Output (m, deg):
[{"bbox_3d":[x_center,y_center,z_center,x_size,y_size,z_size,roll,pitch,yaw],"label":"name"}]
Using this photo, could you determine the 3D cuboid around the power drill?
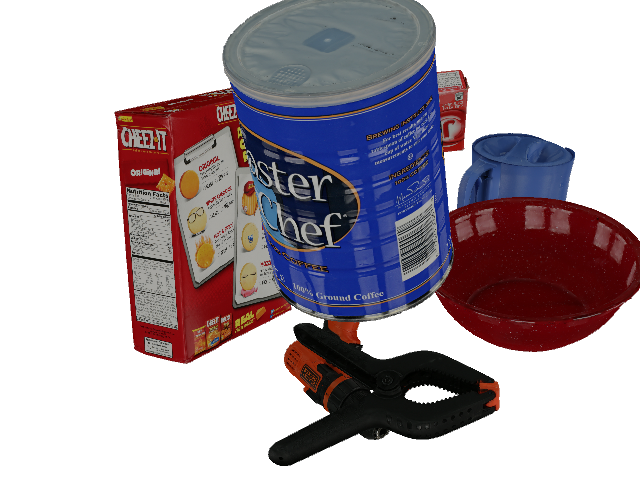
[{"bbox_3d":[0.043,0.111,1.217,0.057,0.188,0.185,12,16,-42],"label":"power drill"}]

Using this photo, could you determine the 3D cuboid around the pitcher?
[{"bbox_3d":[0.250,-0.012,1.428,0.149,0.243,0.145,4,24,4],"label":"pitcher"}]

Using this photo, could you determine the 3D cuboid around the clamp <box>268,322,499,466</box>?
[{"bbox_3d":[0.056,0.148,0.980,0.210,0.036,0.164,5,44,15],"label":"clamp"}]

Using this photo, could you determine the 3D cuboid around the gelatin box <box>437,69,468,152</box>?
[{"bbox_3d":[0.081,-0.107,0.922,0.089,0.030,0.073,-6,-41,-2],"label":"gelatin box"}]

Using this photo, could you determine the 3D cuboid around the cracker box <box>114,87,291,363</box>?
[{"bbox_3d":[-0.099,-0.020,0.946,0.072,0.214,0.163,7,18,32],"label":"cracker box"}]

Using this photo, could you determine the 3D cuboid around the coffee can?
[{"bbox_3d":[0.013,-0.043,0.550,0.103,0.140,0.103,-7,39,5],"label":"coffee can"}]

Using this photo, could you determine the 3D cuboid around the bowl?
[{"bbox_3d":[0.149,0.031,0.768,0.162,0.055,0.162,-3,32,1],"label":"bowl"}]
